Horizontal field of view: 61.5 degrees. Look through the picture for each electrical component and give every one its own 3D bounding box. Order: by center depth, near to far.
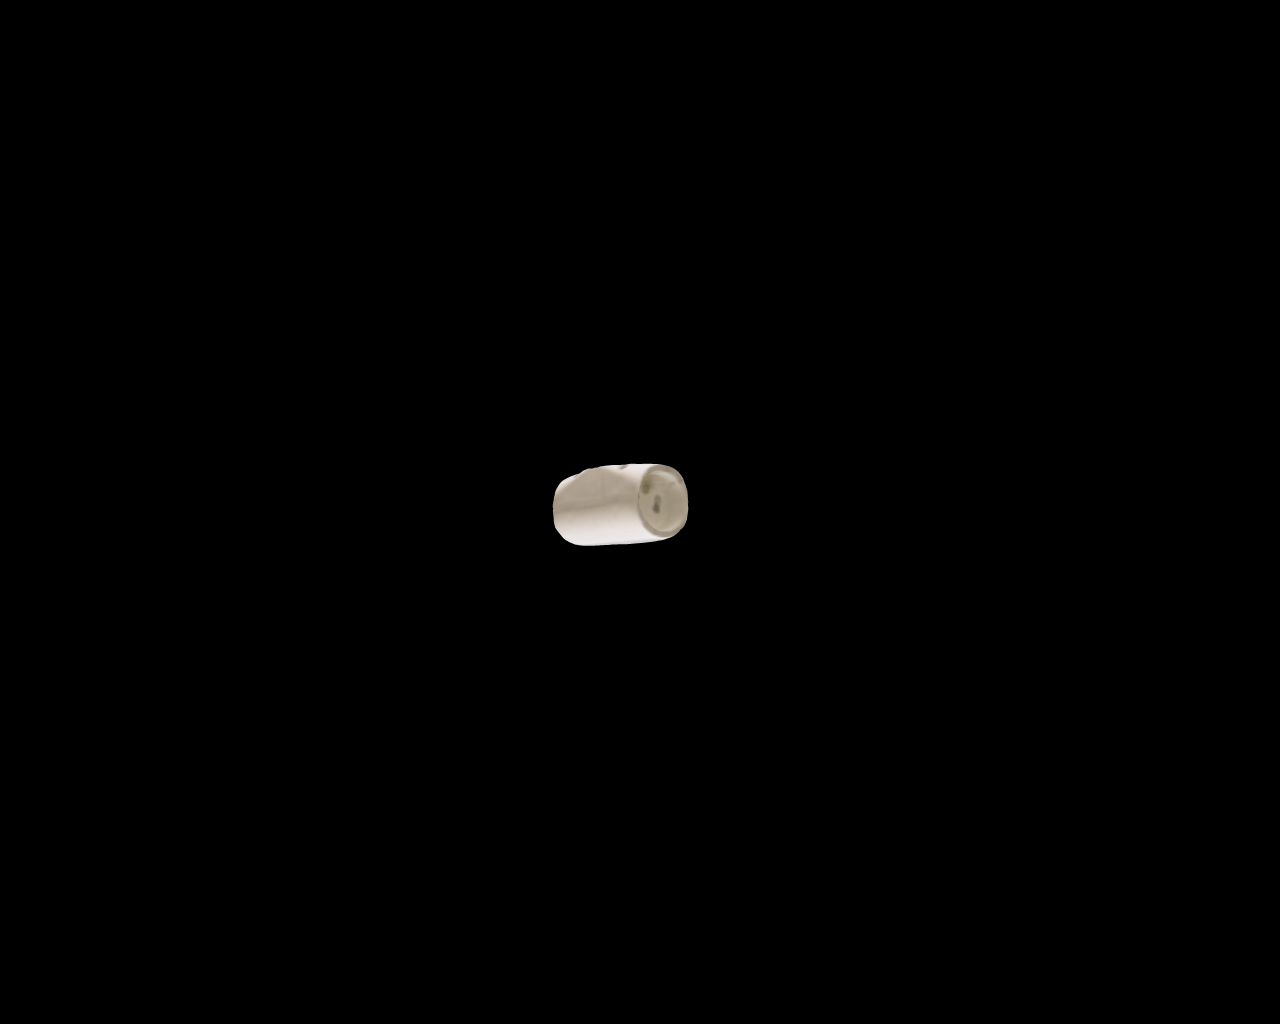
[{"bbox_3d":[0.001,-0.003,0.650,0.079,0.044,0.077,6,-9,-43],"label":"electrical component"}]
